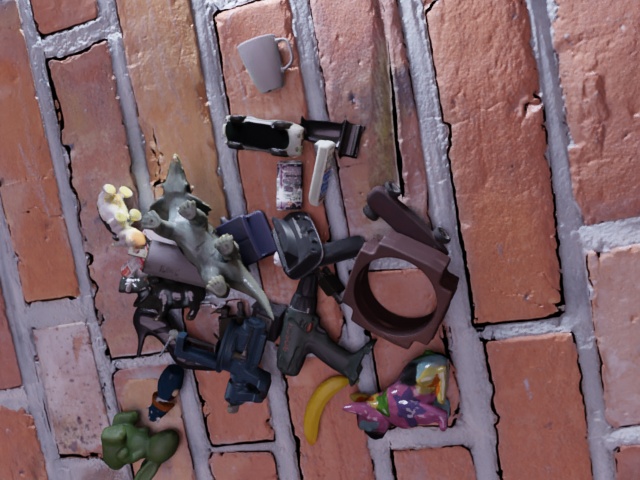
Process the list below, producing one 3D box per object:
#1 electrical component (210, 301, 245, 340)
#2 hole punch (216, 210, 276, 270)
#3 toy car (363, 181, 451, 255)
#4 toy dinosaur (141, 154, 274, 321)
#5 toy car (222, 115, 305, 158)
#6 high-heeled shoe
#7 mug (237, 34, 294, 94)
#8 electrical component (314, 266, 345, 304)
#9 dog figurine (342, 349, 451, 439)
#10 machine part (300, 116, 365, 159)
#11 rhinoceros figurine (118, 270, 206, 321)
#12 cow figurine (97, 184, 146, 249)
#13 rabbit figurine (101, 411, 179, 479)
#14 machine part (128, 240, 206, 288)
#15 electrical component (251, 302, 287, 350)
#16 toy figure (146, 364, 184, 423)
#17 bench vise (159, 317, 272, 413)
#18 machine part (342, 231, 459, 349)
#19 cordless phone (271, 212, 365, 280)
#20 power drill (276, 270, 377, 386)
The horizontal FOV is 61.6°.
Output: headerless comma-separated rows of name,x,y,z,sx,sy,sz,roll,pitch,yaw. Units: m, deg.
electrical component,-0.209,0.195,1.237,0.078,0.045,0.102,-10,98,-13
hole punch,-0.169,0.004,1.178,0.116,0.092,0.142,-24,94,20
toy car,0.179,-0.033,1.098,0.202,0.053,0.089,42,120,5
toy dinosaur,-0.229,0.017,1.105,0.131,0.192,0.405,-38,85,1
toy car,-0.124,-0.221,1.141,0.202,0.056,0.073,14,107,28
high-heeled shoe,-0.323,0.224,1.271,0.249,0.086,0.145,11,69,-4
mug,-0.105,-0.367,1.122,0.110,0.081,0.107,-14,104,10
electrical component,0.026,0.096,1.145,0.021,0.063,0.094,-46,69,22
dog figurine,0.159,0.321,1.119,0.219,0.108,0.191,-1,96,15
machine part,0.020,-0.218,1.125,0.139,0.039,0.084,17,106,11
rhinoceros figurine,-0.355,0.121,1.214,0.190,0.073,0.112,8,114,-11
cow figurine,-0.465,-0.037,1.245,0.098,0.068,0.167,-39,69,33
rabbit figurine,-0.429,0.507,1.297,0.170,0.121,0.159,2,91,0
machine part,-0.298,0.056,1.182,0.243,0.079,0.079,17,103,-20
electrical component,-0.122,0.195,1.206,0.075,0.048,0.119,17,118,13
toy figure,-0.371,0.372,1.292,0.058,0.064,0.154,16,110,-26
bench vise,-0.217,0.258,1.166,0.241,0.129,0.223,16,112,2
machine part,0.161,0.099,1.079,0.202,0.087,0.200,25,119,15
cordless phone,-0.003,-0.004,1.140,0.184,0.147,0.088,-13,138,-11
power drill,0.015,0.204,1.157,0.207,0.086,0.232,24,94,6
